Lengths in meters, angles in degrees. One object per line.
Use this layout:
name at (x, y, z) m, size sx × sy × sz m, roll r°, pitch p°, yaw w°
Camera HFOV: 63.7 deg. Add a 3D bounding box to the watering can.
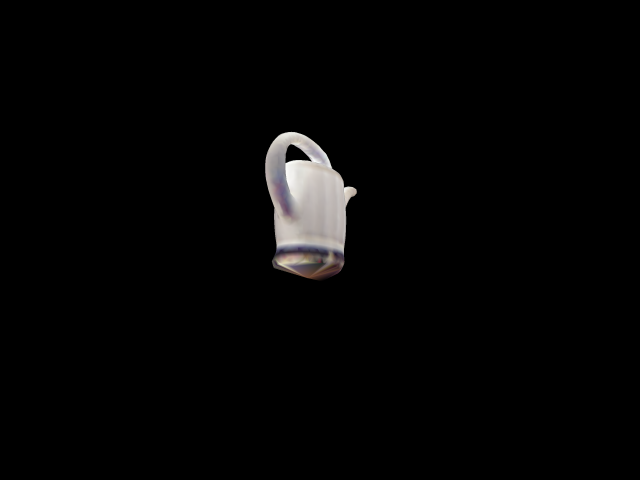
watering can at (0.003, -0.043, 0.850) m, size 0.104 × 0.227 × 0.345 m, roll -6°, pitch -14°, yaw 23°
